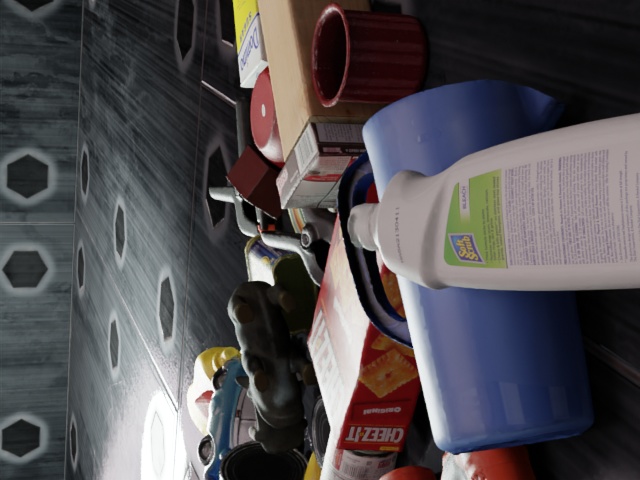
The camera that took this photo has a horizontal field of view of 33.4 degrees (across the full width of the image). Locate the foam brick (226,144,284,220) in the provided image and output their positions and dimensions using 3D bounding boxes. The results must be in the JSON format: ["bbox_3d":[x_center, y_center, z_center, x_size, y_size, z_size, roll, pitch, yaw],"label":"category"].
[{"bbox_3d":[-0.069,-0.071,1.287,0.051,0.053,0.078,-53,35,8],"label":"foam brick"}]

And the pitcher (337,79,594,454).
[{"bbox_3d":[0.105,0.023,0.748,0.149,0.145,0.243,123,140,-72],"label":"pitcher"}]

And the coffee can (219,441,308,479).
[{"bbox_3d":[-0.065,0.316,1.221,0.103,0.102,0.140,-125,33,-56],"label":"coffee can"}]

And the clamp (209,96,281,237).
[{"bbox_3d":[-0.097,-0.065,1.409,0.165,0.036,0.210,115,145,-40],"label":"clamp"}]

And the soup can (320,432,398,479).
[{"bbox_3d":[0.035,0.226,1.026,0.068,0.068,0.102,-123,39,-56],"label":"soup can"}]

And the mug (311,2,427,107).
[{"bbox_3d":[0.042,-0.172,0.982,0.117,0.081,0.093,-126,40,-57],"label":"mug"}]

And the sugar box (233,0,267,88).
[{"bbox_3d":[-0.077,-0.290,1.348,0.093,0.048,0.176,147,122,-66],"label":"sugar box"}]

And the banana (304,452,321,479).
[{"bbox_3d":[-0.003,0.309,1.169,0.069,0.037,0.198,-33,-47,-68],"label":"banana"}]

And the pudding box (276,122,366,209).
[{"bbox_3d":[0.017,-0.070,1.039,0.114,0.089,0.039,128,135,-58],"label":"pudding box"}]

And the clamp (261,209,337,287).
[{"bbox_3d":[-0.007,0.001,1.124,0.171,0.039,0.120,59,143,33],"label":"clamp"}]

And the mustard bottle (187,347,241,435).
[{"bbox_3d":[-0.133,0.200,1.447,0.096,0.058,0.192,52,149,22],"label":"mustard bottle"}]

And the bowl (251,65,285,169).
[{"bbox_3d":[-0.042,-0.150,1.242,0.162,0.055,0.162,179,90,-69],"label":"bowl"}]

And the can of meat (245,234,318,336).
[{"bbox_3d":[-0.041,0.050,1.225,0.084,0.057,0.102,-146,45,-61],"label":"can of meat"}]

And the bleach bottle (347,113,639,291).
[{"bbox_3d":[0.124,-0.022,0.623,0.251,0.067,0.102,-3,88,38],"label":"bleach bottle"}]

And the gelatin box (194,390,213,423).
[{"bbox_3d":[-0.113,0.235,1.380,0.073,0.030,0.089,-7,121,49],"label":"gelatin box"}]

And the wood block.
[{"bbox_3d":[0.002,-0.189,1.077,0.091,0.090,0.206,126,138,-58],"label":"wood block"}]

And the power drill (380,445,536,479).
[{"bbox_3d":[0.103,0.174,0.859,0.188,0.057,0.184,110,157,-44],"label":"power drill"}]

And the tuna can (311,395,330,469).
[{"bbox_3d":[0.020,0.201,1.112,0.086,0.033,0.086,180,90,-69],"label":"tuna can"}]

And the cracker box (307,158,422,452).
[{"bbox_3d":[0.048,0.056,0.958,0.164,0.072,0.214,-107,25,-56],"label":"cracker box"}]
